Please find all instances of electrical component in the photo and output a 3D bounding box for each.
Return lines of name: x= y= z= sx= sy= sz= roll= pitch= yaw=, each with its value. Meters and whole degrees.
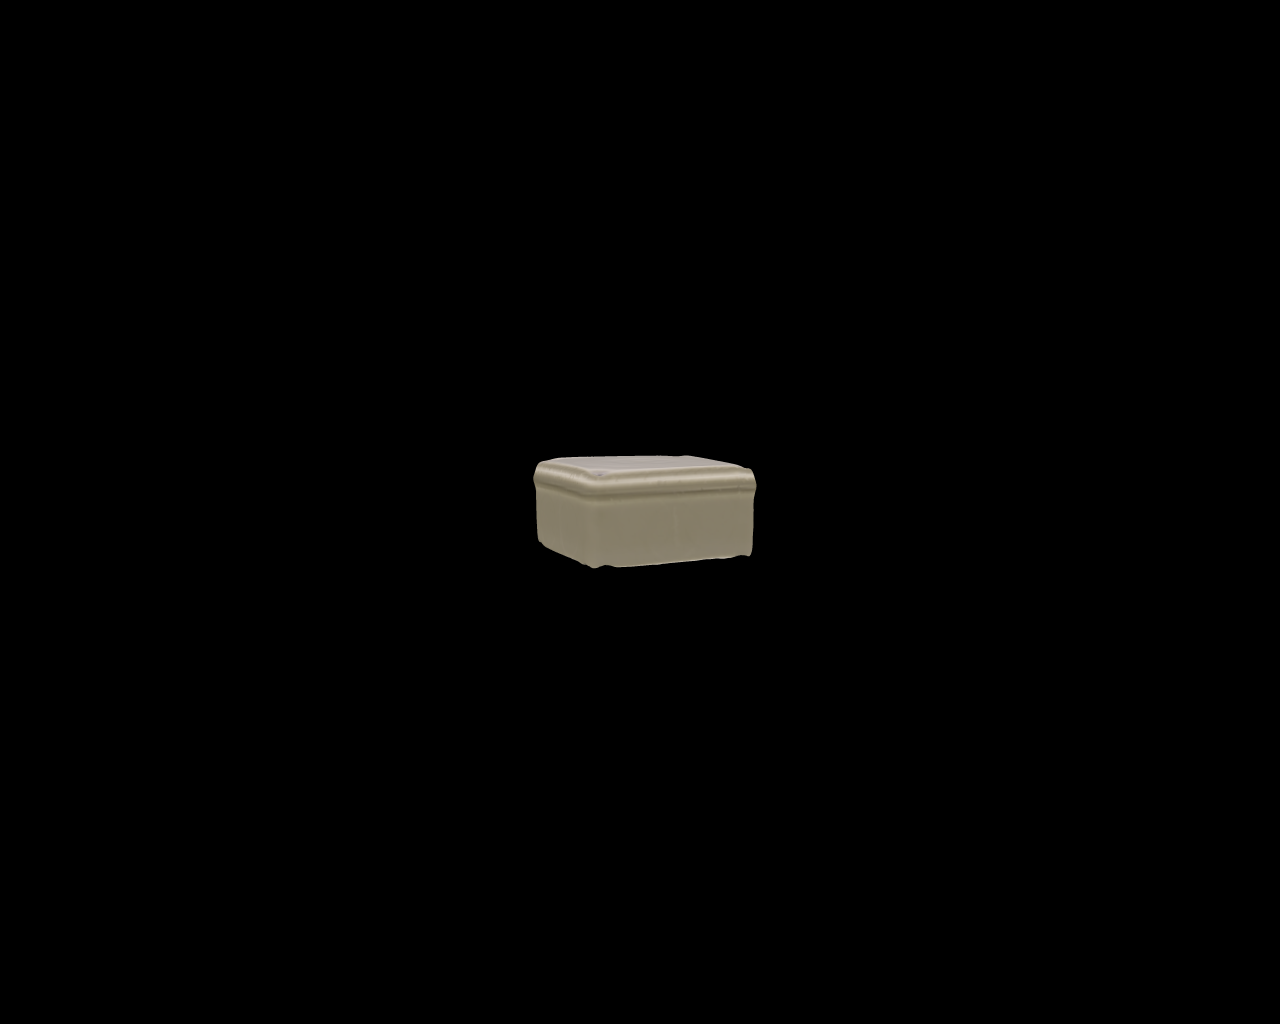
electrical component: x=0.001 y=-0.003 z=0.650 sx=0.109 sy=0.056 sz=0.109 roll=-3 pitch=8 yaw=-22
